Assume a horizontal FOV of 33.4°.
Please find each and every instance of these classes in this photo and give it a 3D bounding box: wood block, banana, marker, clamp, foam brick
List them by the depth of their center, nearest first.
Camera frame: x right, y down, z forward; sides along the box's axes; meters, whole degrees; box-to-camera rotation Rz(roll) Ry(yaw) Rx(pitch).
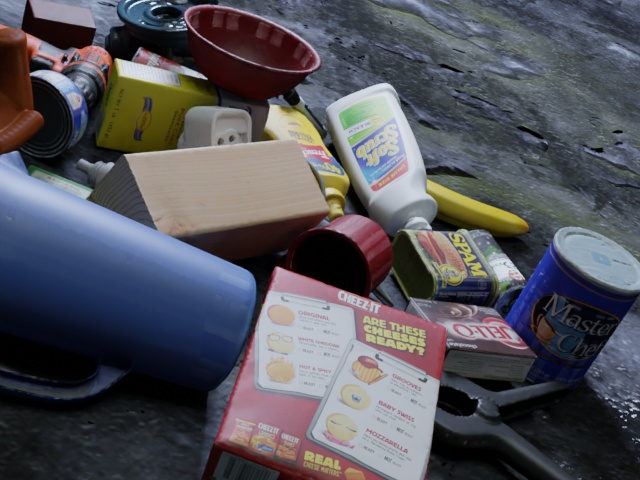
[{"bbox_3d":[0.154,0.162,0.992,0.210,0.036,0.164,20,30,-2],"label":"clamp"},{"bbox_3d":[-0.105,-0.031,1.027,0.205,0.090,0.091,-11,70,-42],"label":"wood block"},{"bbox_3d":[-0.315,-0.251,1.282,0.078,0.051,0.053,6,36,-28],"label":"foam brick"},{"bbox_3d":[-0.020,-0.157,1.313,0.020,0.020,0.121,45,-1,30],"label":"marker"},{"bbox_3d":[0.169,-0.044,1.323,0.198,0.037,0.069,25,31,0],"label":"banana"}]

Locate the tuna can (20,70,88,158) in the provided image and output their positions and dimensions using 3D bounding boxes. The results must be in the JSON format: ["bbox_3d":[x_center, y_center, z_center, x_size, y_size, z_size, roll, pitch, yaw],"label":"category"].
[{"bbox_3d":[-0.280,-0.129,1.084,0.086,0.086,0.033,29,29,7],"label":"tuna can"}]

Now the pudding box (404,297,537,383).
[{"bbox_3d":[0.147,0.101,1.070,0.113,0.039,0.090,7,26,-28],"label":"pudding box"}]

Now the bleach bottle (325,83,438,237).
[{"bbox_3d":[0.085,-0.086,1.277,0.102,0.068,0.251,-21,44,-2],"label":"bleach bottle"}]

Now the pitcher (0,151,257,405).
[{"bbox_3d":[-0.182,0.046,0.856,0.242,0.149,0.145,21,18,-16],"label":"pitcher"}]

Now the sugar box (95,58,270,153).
[{"bbox_3d":[-0.151,-0.133,1.176,0.176,0.093,0.048,10,34,-22],"label":"sugar box"}]

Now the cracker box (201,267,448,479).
[{"bbox_3d":[0.009,0.136,0.869,0.164,0.072,0.213,20,38,-2],"label":"cracker box"}]

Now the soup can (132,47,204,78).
[{"bbox_3d":[-0.175,-0.174,1.247,0.102,0.069,0.068,23,30,-4],"label":"soup can"}]

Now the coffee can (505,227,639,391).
[{"bbox_3d":[0.257,0.072,1.103,0.102,0.140,0.103,18,31,-12],"label":"coffee can"}]

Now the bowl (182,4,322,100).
[{"bbox_3d":[-0.082,-0.201,1.184,0.162,0.055,0.162,18,28,-10],"label":"bowl"}]

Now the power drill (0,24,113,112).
[{"bbox_3d":[-0.324,-0.196,1.168,0.187,0.057,0.184,21,19,-11],"label":"power drill"}]

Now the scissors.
[{"bbox_3d":[-0.007,0.001,1.134,0.096,0.016,0.202,-24,73,-5],"label":"scissors"}]

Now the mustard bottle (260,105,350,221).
[{"bbox_3d":[-0.019,-0.081,1.223,0.096,0.058,0.192,9,34,-36],"label":"mustard bottle"}]

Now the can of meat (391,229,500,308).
[{"bbox_3d":[0.131,0.034,1.152,0.083,0.057,0.102,2,41,-29],"label":"can of meat"}]

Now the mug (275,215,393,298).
[{"bbox_3d":[0.012,0.023,1.071,0.117,0.093,0.081,-3,14,26],"label":"mug"}]
